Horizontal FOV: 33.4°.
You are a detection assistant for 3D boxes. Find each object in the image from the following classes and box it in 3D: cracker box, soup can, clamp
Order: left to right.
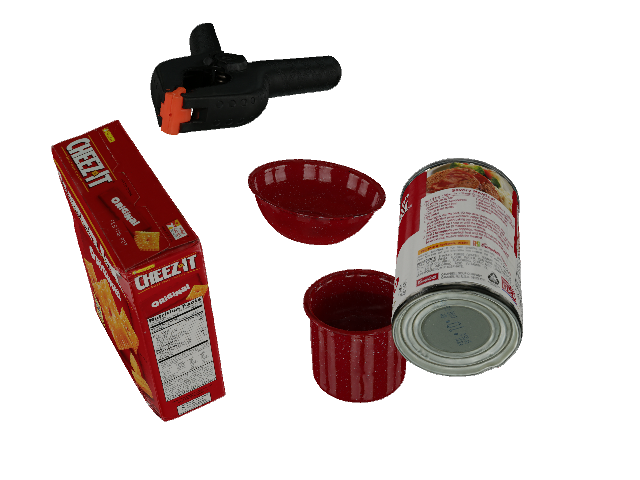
[{"bbox_3d":[-0.156,0.031,0.921,0.072,0.214,0.164,-25,52,-18],"label":"cracker box"},{"bbox_3d":[-0.073,-0.116,0.746,0.120,0.039,0.171,17,25,25],"label":"clamp"},{"bbox_3d":[0.074,0.014,0.571,0.068,0.068,0.102,0,42,8],"label":"soup can"}]

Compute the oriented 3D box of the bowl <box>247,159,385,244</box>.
[{"bbox_3d":[-0.008,-0.039,1.244,0.162,0.055,0.162,7,27,-4],"label":"bowl"}]

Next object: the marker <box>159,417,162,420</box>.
[{"bbox_3d":[-0.168,0.125,1.094,0.020,0.121,0.020,-10,13,2],"label":"marker"}]

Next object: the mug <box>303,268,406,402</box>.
[{"bbox_3d":[0.044,0.080,0.914,0.117,0.081,0.093,-14,35,-18],"label":"mug"}]
